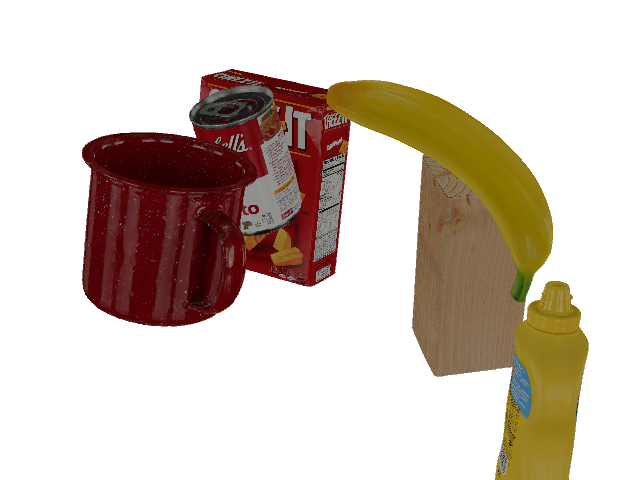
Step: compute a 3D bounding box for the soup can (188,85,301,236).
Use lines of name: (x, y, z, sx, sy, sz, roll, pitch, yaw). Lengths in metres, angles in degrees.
soup can: (-0.058, -0.063, 0.849, 0.068, 0.102, 0.068, -11, 31, 7)

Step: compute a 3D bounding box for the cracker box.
cracker box: (-0.059, -0.070, 1.202, 0.164, 0.214, 0.072, 16, 23, 26)

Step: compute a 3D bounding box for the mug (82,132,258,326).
mug: (-0.078, -0.001, 0.571, 0.093, 0.081, 0.117, -10, 29, -41)

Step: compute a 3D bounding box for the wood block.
wood block: (0.147, 0.022, 1.048, 0.090, 0.206, 0.090, -6, 32, -9)

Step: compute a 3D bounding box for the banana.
banana: (0.092, -0.047, 0.708, 0.070, 0.198, 0.037, -43, 4, 13)

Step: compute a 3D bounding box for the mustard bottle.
mustard bottle: (0.179, 0.124, 0.857, 0.058, 0.192, 0.096, 3, 19, 2)
